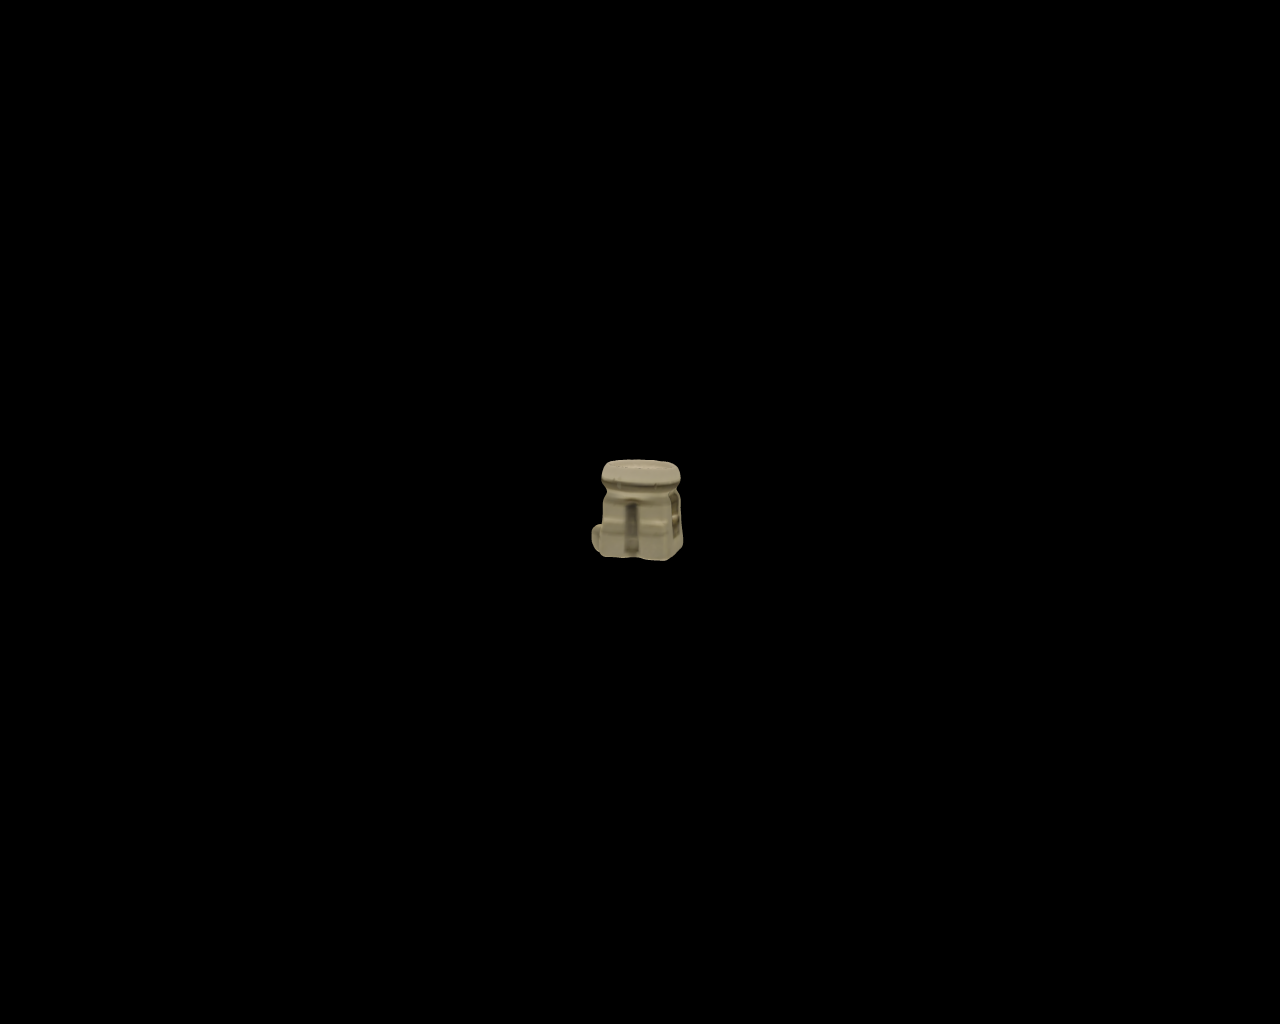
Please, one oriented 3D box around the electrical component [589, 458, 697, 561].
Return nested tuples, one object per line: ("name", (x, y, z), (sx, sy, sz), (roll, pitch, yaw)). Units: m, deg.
("electrical component", (0.001, -0.003, 0.650), (0.066, 0.055, 0.048), (3, 12, 16))
